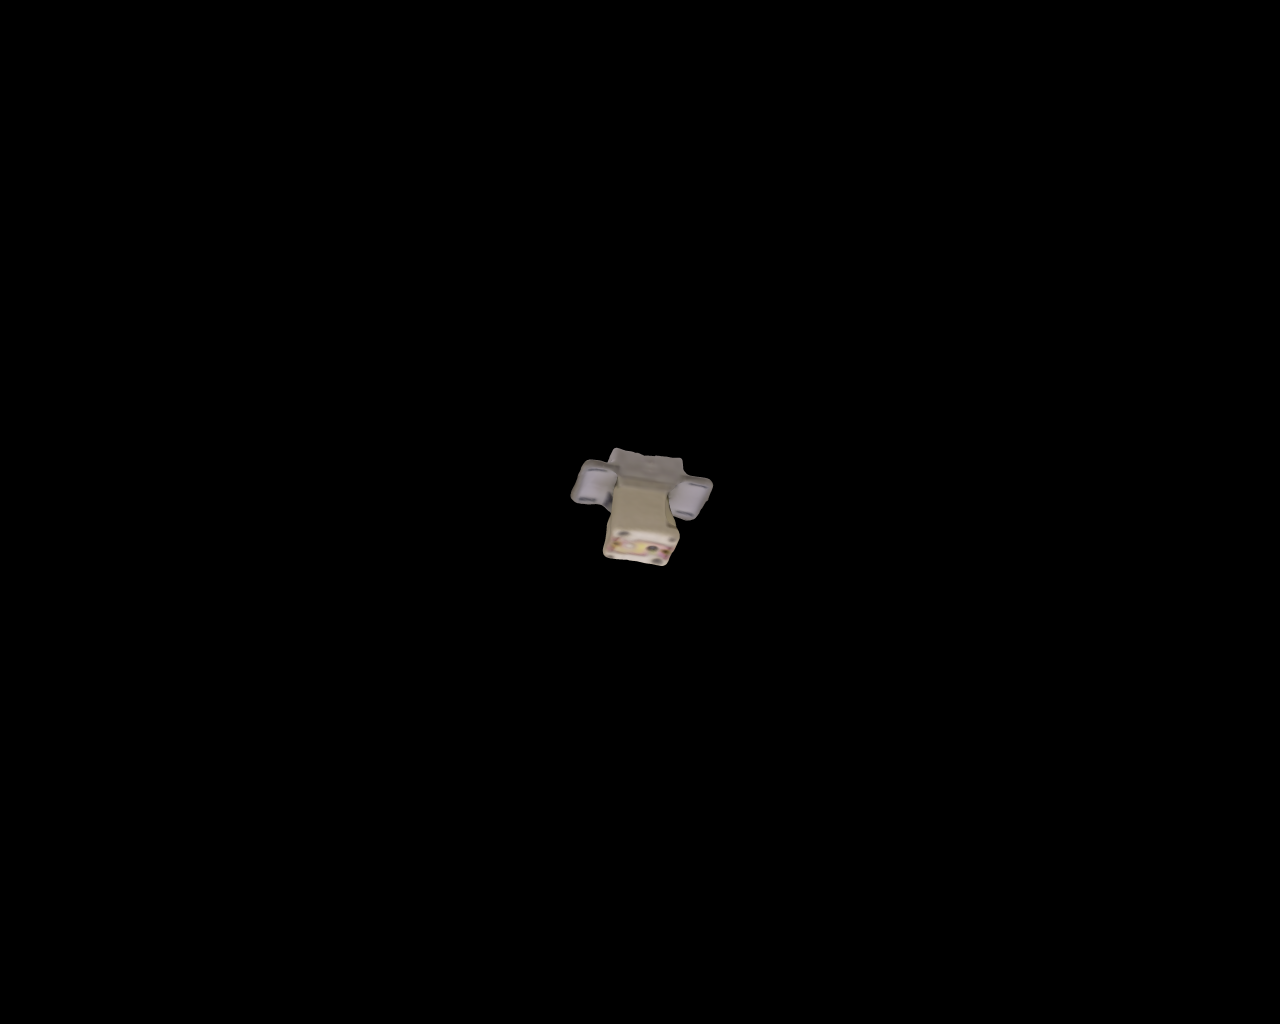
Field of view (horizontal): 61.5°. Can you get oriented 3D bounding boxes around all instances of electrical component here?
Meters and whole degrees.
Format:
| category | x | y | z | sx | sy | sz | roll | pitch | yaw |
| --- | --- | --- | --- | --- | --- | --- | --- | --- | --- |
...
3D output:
| category | x | y | z | sx | sy | sz | roll | pitch | yaw |
| --- | --- | --- | --- | --- | --- | --- | --- | --- | --- |
| electrical component | 0.001 | -0.003 | 0.650 | 0.081 | 0.064 | 0.042 | 8 | -36 | -11 |
